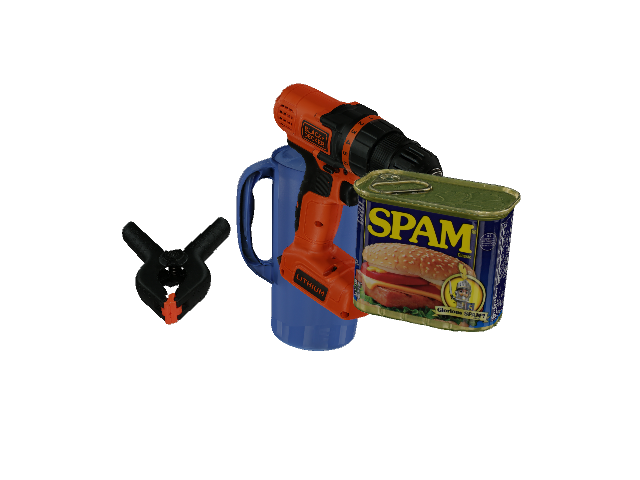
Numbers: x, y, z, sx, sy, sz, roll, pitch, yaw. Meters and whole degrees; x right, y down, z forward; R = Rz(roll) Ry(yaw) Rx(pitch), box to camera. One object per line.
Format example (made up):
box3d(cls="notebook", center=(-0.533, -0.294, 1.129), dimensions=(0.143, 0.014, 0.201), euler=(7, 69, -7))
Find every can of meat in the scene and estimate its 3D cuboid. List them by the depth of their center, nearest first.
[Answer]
box3d(cls="can of meat", center=(0.071, 0.006, 0.682), dimensions=(0.102, 0.084, 0.057), euler=(11, 22, 22))

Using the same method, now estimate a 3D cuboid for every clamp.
box3d(cls="clamp", center=(-0.148, 0.025, 1.152), dimensions=(0.120, 0.039, 0.171), euler=(-13, 38, -7))

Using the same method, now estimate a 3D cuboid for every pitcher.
box3d(cls="pitcher", center=(-0.011, 0.008, 1.307), dimensions=(0.149, 0.243, 0.144), euler=(16, 24, 27))

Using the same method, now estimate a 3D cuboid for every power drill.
box3d(cls="power drill", center=(0.027, -0.027, 0.933), dimensions=(0.057, 0.188, 0.185), euler=(-19, 38, -36))
